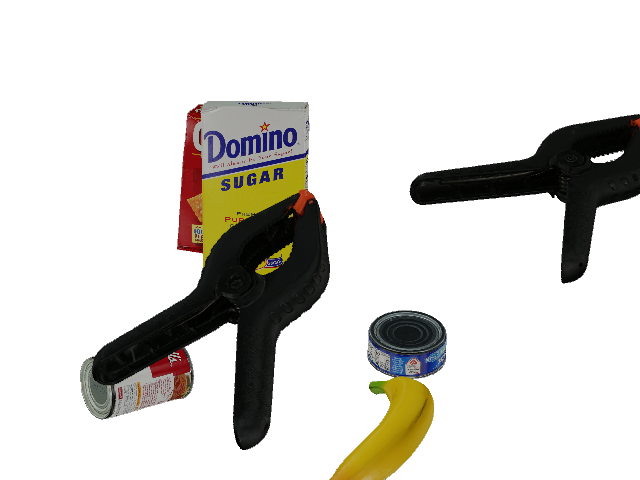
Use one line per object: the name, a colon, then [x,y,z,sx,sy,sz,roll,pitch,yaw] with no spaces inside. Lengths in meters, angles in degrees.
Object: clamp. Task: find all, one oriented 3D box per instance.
clamp: [-0.040,0.043,0.628,0.120,0.171,0.039,30,-24,28]
clamp: [0.199,-0.043,0.831,0.209,0.036,0.165,-24,40,-23]

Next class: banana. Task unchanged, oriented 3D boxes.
banana: [0.058,0.158,0.884,0.070,0.037,0.197,-29,7,21]

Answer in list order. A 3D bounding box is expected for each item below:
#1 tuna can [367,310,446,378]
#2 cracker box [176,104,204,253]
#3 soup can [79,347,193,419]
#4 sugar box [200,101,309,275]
tuna can: [0.094,0.111,1.153,0.086,0.034,0.086,0,29,0]
cracker box: [-0.120,-0.081,1.580,0.164,0.214,0.072,9,20,7]
soup can: [-0.197,0.147,1.140,0.102,0.068,0.069,-10,7,-41]
sugar box: [-0.057,-0.033,0.939,0.093,0.176,0.048,1,15,3]
